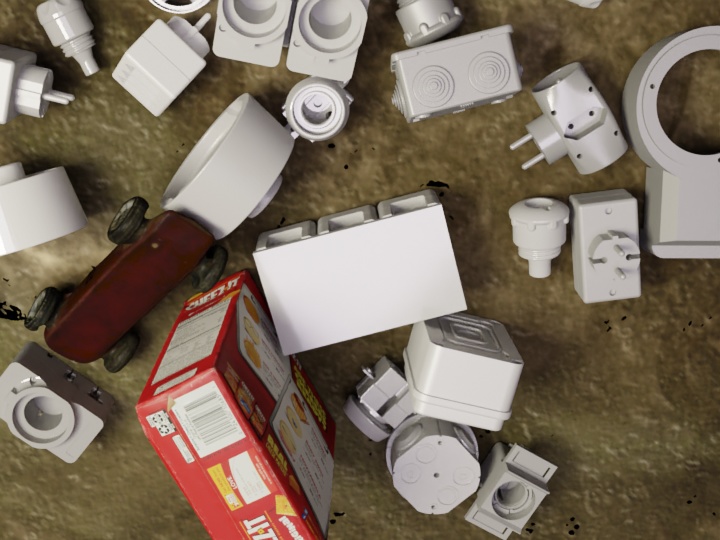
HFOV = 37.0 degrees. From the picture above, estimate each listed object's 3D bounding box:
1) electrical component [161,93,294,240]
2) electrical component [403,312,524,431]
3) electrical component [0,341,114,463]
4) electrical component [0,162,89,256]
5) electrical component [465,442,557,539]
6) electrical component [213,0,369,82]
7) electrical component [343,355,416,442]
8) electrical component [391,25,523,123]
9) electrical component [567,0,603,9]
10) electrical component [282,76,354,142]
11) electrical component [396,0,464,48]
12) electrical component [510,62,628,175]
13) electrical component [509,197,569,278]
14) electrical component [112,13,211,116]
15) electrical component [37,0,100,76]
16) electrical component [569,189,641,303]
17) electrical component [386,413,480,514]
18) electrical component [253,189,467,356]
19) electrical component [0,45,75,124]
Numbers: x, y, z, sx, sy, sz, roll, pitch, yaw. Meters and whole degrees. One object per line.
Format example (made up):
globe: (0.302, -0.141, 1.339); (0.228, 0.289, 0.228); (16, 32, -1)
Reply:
electrical component: (-0.094, -0.073, 0.815); (0.060, 0.108, 0.108); (37, 103, -18)
electrical component: (0.080, 0.076, 0.861); (0.078, 0.113, 0.057); (13, 104, -6)
electrical component: (-0.258, 0.111, 0.891); (0.089, 0.055, 0.050); (37, 103, -12)
electrical component: (-0.268, -0.048, 0.817); (0.108, 0.108, 0.060); (-15, 101, 3)
electrical component: (0.127, 0.184, 0.921); (0.042, 0.063, 0.081); (30, 104, -9)
electrical component: (-0.038, -0.236, 0.762); (0.105, 0.060, 0.186); (10, 121, -7)
electrical component: (0.019, 0.110, 0.906); (0.066, 0.048, 0.055); (43, 94, -13)
electrical component: (0.071, -0.143, 0.801); (0.100, 0.099, 0.048); (-14, 94, 2)
electrical component: (0.157, -0.222, 0.812); (0.061, 0.035, 0.035); (18, 106, -5)
electrical component: (-0.033, -0.126, 0.825); (0.048, 0.055, 0.066); (43, 101, -13)
electrical component: (0.046, -0.202, 0.810); (0.048, 0.048, 0.062); (-26, 99, 6)
electrical component: (0.156, -0.109, 0.842); (0.079, 0.043, 0.077); (-32, 106, 8)
electrical component: (0.145, -0.025, 0.868); (0.048, 0.048, 0.062); (-5, 114, 0)
electrical component: (-0.140, -0.164, 0.809); (0.047, 0.066, 0.076); (43, 72, -13)
electrical component: (-0.217, -0.177, 0.814); (0.035, 0.035, 0.061); (-23, 109, 5)
electrical component: (0.200, -0.014, 0.856); (0.047, 0.075, 0.083); (-7, 107, 0)
electrical component: (0.063, 0.164, 0.920); (0.080, 0.051, 0.080); (-1, 107, -2)
electrical component: (0.000, 0.000, 0.861); (0.150, 0.061, 0.089); (-14, 107, 3)
electrical component: (-0.255, -0.137, 0.809); (0.077, 0.065, 0.047); (13, 106, -6)
